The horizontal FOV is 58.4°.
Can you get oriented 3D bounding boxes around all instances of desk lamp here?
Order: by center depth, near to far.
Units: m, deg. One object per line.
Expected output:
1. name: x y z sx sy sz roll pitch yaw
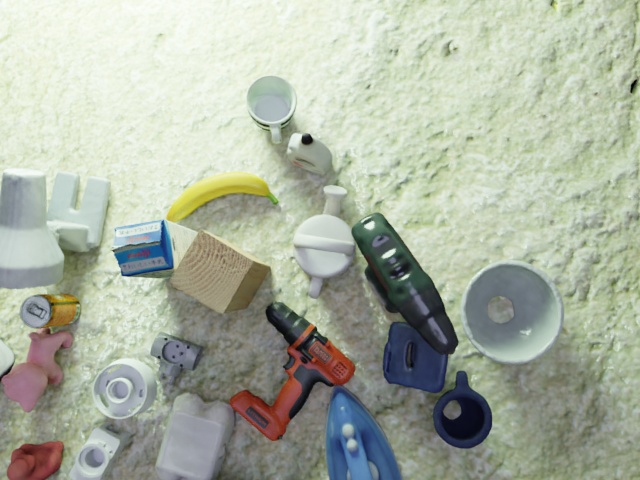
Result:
1. desk lamp: -0.438 -0.024 0.905 0.118 0.213 0.203 9 85 2

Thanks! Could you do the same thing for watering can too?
1. watering can: 0.006 0.003 0.904 0.101 0.194 0.173 -10 85 1

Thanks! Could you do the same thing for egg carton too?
1. egg carton: -0.204 0.332 0.943 0.107 0.069 0.150 15 86 2

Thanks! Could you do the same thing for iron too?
1. iron: 0.064 0.363 0.899 0.118 0.141 0.258 -18 85 0

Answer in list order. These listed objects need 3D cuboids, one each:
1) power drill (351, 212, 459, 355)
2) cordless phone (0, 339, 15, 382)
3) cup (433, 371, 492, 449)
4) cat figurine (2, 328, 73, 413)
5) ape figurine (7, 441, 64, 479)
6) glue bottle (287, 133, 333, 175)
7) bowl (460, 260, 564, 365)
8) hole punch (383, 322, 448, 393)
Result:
1. power drill: 0.127 0.068 0.889 0.075 0.208 0.229 -33 85 -1
2. cordless phone: -0.594 0.189 0.904 0.147 0.185 0.094 35 87 4
3. cup: 0.222 0.267 0.927 0.091 0.095 0.118 -1 85 1
4. cat figurine: -0.469 0.209 0.934 0.067 0.118 0.128 10 85 2
5. ape figurine: -0.472 0.367 0.934 0.078 0.092 0.076 31 87 4
6. glue bottle: -0.019 -0.147 0.927 0.078 0.173 0.037 17 86 3
7. bowl: 0.309 0.119 0.948 0.167 0.075 0.167 0 85 1
8. hole punch: 0.155 0.191 0.937 0.101 0.091 0.109 7 85 2
